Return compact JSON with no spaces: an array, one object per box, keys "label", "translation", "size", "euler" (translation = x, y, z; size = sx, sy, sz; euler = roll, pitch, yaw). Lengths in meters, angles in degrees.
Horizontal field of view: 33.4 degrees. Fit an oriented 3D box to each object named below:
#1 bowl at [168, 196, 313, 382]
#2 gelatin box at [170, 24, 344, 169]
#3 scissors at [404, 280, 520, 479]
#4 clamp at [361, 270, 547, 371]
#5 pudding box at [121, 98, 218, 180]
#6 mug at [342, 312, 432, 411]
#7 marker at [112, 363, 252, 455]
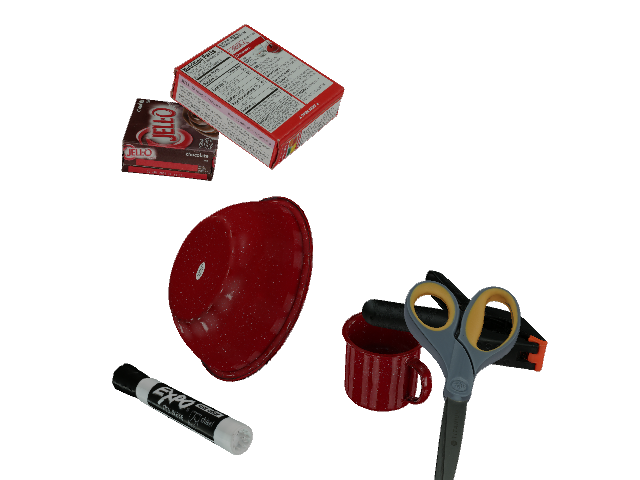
[{"label":"bowl","translation":[-0.077,0.031,0.874],"size":[0.055,0.162,0.162],"euler":[22,-13,-34]},{"label":"gelatin box","translation":[-0.041,-0.096,0.699],"size":[0.089,0.030,0.073],"euler":[35,51,15]},{"label":"scissors","translation":[0.082,0.094,0.755],"size":[0.096,0.016,0.201],"euler":[23,46,16]},{"label":"clamp","translation":[0.138,0.074,1.007],"size":[0.172,0.039,0.120],"euler":[20,33,25]},{"label":"pudding box","translation":[-0.148,-0.102,1.069],"size":[0.090,0.039,0.113],"euler":[6,27,-5]},{"label":"mug","translation":[0.077,0.139,1.177],"size":[0.093,0.081,0.117],"euler":[-24,38,-39]},{"label":"marker","translation":[-0.090,0.103,0.669],"size":[0.121,0.020,0.020],"euler":[18,12,40]}]
